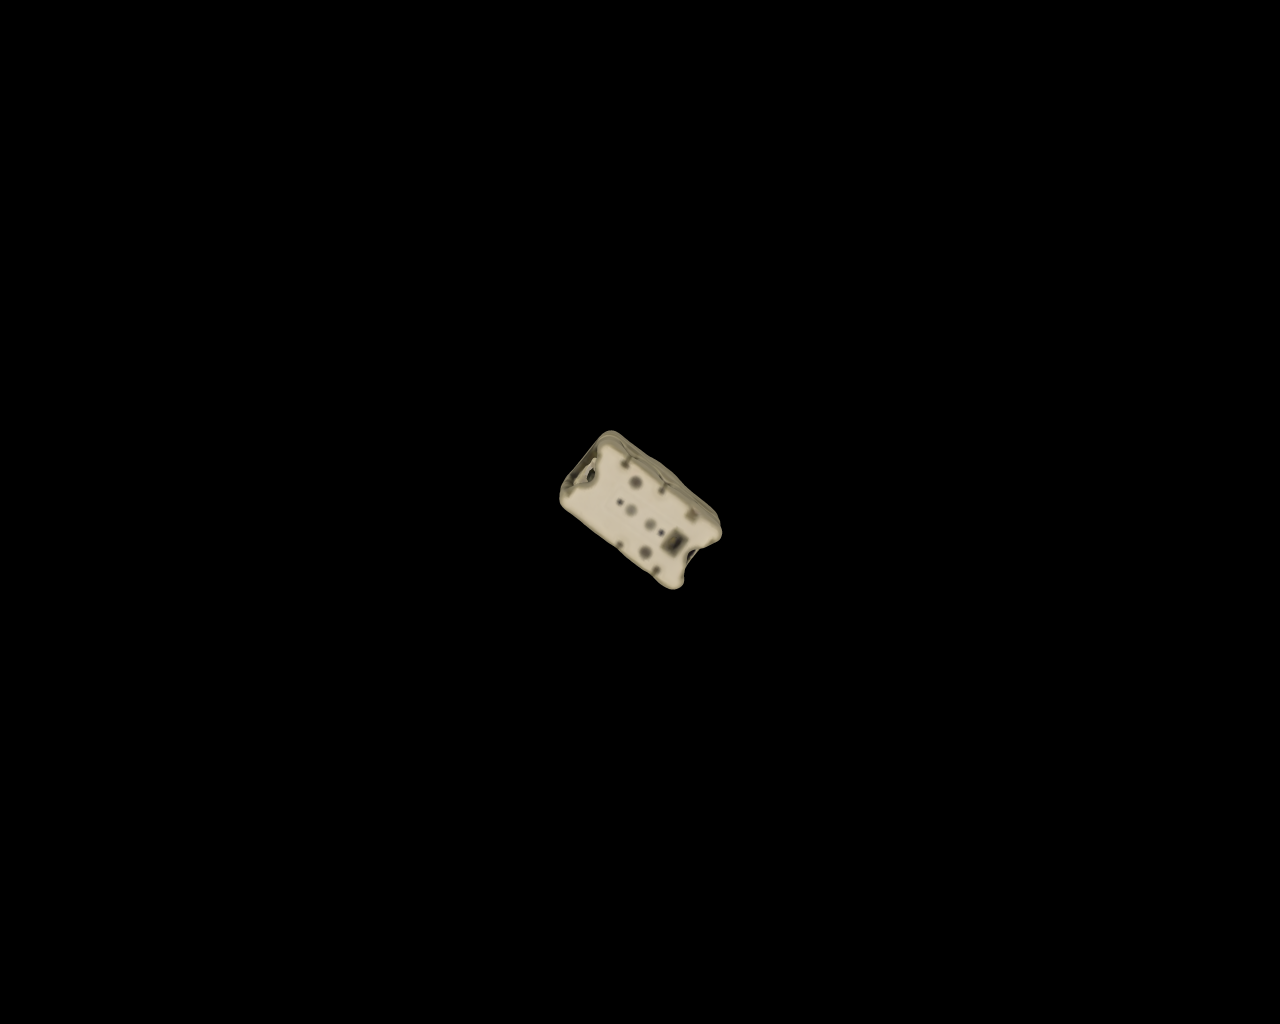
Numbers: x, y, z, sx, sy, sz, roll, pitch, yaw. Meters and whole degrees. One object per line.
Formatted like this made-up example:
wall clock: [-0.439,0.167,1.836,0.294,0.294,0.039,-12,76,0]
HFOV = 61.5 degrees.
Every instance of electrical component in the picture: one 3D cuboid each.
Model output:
electrical component: [0.001,-0.003,0.650,0.089,0.050,0.056,38,9,-7]
